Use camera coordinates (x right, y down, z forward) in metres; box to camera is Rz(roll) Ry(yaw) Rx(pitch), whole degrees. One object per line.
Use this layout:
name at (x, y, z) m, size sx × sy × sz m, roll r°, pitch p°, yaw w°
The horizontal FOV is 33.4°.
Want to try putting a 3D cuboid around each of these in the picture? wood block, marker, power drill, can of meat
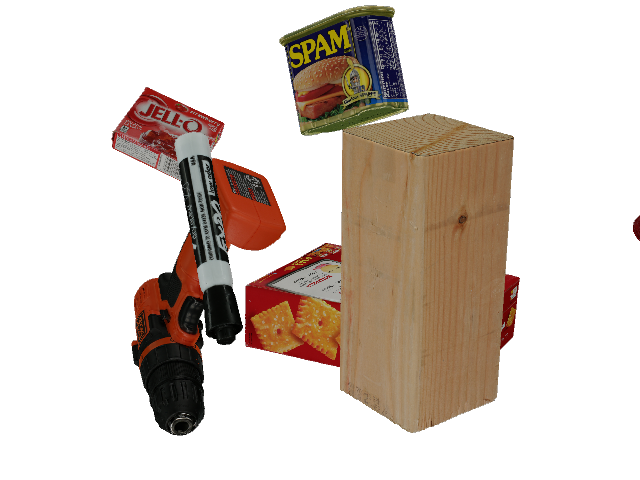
wood block at (0.075, 0.021, 0.783) m, size 0.090 × 0.206 × 0.090 m, roll -14°, pitch 25°, yaw -35°
marker at (-0.059, -0.002, 0.558) m, size 0.020 × 0.121 × 0.020 m, roll -10°, pitch -27°, yaw -6°
power drill at (-0.097, 0.041, 0.870) m, size 0.057 × 0.188 × 0.184 m, roll 19°, pitch 25°, yaw -27°
can of meat at (0.020, -0.138, 0.886) m, size 0.102 × 0.084 × 0.057 m, roll -12°, pitch -3°, yaw 43°

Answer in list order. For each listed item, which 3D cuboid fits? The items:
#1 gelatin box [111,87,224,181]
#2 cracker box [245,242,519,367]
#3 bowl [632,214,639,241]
gelatin box at (-0.151, -0.105, 1.054) m, size 0.089 × 0.073 × 0.030 m, roll 26°, pitch -41°, yaw 1°
cracker box at (0.060, 0.068, 1.008) m, size 0.214 × 0.072 × 0.164 m, roll 10°, pitch 18°, yaw 26°
bowl at (0.417, 0.015, 1.149) m, size 0.162 × 0.055 × 0.162 m, roll -1°, pitch 25°, yaw 0°
